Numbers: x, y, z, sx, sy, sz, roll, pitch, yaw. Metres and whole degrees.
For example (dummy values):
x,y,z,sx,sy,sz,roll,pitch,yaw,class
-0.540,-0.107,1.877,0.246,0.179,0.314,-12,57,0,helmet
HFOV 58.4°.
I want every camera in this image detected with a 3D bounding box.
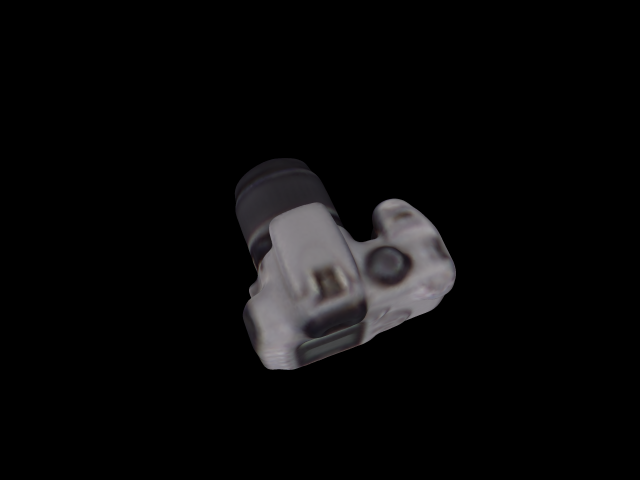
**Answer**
x,y,z,sx,sy,sz,roll,pitch,yaw,class
0.004,0.001,0.400,0.143,0.101,0.136,-20,66,-9,camera
